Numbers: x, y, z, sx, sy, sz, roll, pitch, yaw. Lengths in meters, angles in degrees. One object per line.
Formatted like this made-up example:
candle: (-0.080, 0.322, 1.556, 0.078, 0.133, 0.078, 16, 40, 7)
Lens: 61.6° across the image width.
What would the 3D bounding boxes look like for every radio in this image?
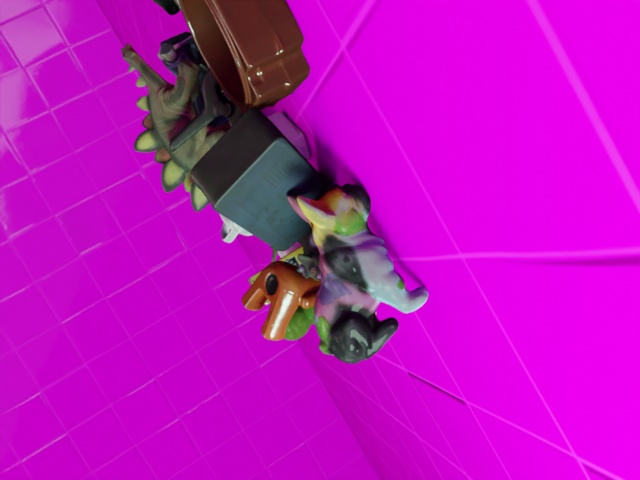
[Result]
radio: (-0.070, -0.073, 0.768, 0.073, 0.131, 0.229, 50, -175, 28)

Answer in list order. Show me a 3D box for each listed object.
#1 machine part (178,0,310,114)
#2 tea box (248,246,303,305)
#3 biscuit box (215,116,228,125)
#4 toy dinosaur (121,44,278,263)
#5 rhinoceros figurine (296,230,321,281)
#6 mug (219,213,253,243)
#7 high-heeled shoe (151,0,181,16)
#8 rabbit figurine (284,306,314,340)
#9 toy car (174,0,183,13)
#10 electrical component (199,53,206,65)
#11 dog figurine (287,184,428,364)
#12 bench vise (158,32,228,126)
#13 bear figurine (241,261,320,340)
machine part: (-0.106, -0.270, 0.695, 0.201, 0.087, 0.201, 62, 168, -10)
tea box: (-0.063, 0.065, 1.131, 0.068, 0.170, 0.098, 58, 167, -1)
biscuit box: (-0.223, -0.264, 1.237, 0.203, 0.063, 0.059, 41, 158, 54)
toy dinosaur: (-0.205, -0.162, 0.987, 0.471, 0.198, 0.105, 47, -164, -7)
rhinoceros figurine: (0.008, 0.014, 0.866, 0.073, 0.112, 0.190, 75, 168, -46)
mug: (-0.139, -0.044, 0.915, 0.080, 0.109, 0.107, 31, -168, -25)
high-heeled shoe: (-0.266, -0.441, 0.953, 0.249, 0.086, 0.145, 52, 171, 45)
rabbit figurine: (-0.023, 0.147, 1.166, 0.121, 0.170, 0.159, 62, 167, -11)
toy car: (-0.183, -0.392, 0.735, 0.056, 0.073, 0.201, 57, 168, 25)
electrical component: (-0.268, -0.372, 1.193, 0.078, 0.045, 0.102, 53, 167, 31)
dog figurine: (0.022, 0.034, 0.721, 0.219, 0.191, 0.108, 46, 177, -12)
bench vise: (-0.237, -0.281, 1.069, 0.223, 0.129, 0.240, 78, 177, -77)
bear figurine: (-0.019, 0.094, 0.950, 0.196, 0.132, 0.120, 7, -150, -44)
